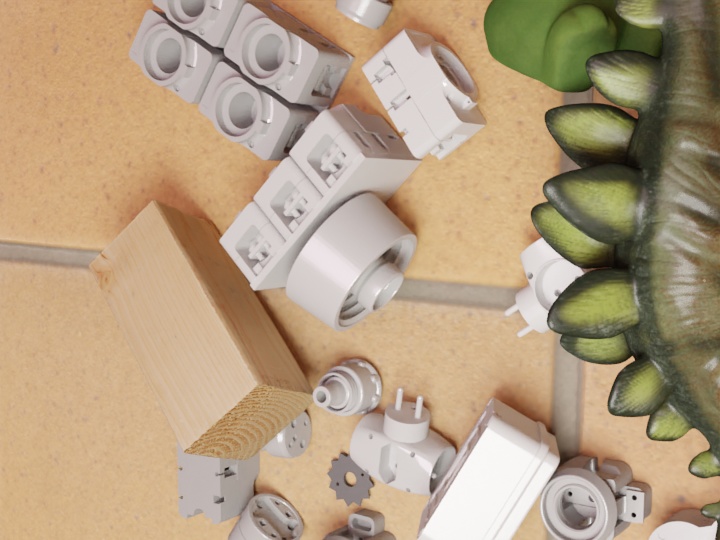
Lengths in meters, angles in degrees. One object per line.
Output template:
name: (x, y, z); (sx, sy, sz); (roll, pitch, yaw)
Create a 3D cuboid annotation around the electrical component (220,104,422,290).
electrical component: (-0.036, -0.059, 0.880); (0.150, 0.089, 0.061); (-48, 69, 25)

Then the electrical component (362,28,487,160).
electrical component: (0.053, -0.139, 0.841); (0.056, 0.050, 0.089); (-37, 74, 29)

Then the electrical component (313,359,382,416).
electrical component: (-0.015, 0.101, 0.894); (0.048, 0.062, 0.048); (2, 95, 32)

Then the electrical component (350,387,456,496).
electrical component: (0.037, 0.133, 0.870); (0.077, 0.043, 0.079); (19, 115, 30)

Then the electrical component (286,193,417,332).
electrical component: (0.000, 0.000, 0.854); (0.060, 0.108, 0.108); (40, 113, 17)

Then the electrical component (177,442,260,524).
electrical component: (-0.128, 0.176, 0.975); (0.050, 0.056, 0.089); (2, 94, 32)

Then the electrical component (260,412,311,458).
electrical component: (-0.077, 0.141, 0.947); (0.055, 0.045, 0.045); (2, 94, 32)

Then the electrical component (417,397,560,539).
electrical component: (0.096, 0.161, 0.804); (0.057, 0.078, 0.113); (31, 99, 3)

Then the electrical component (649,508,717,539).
electrical component: (0.258, 0.188, 0.720); (0.138, 0.074, 0.052); (-17, 84, 32)

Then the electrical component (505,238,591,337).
electrical component: (0.143, 0.021, 0.799); (0.079, 0.044, 0.077); (-37, 74, 29)

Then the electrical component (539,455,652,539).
electrical component: (0.166, 0.169, 0.787); (0.078, 0.057, 0.058); (4, 95, 32)

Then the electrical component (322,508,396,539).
electrical component: (-0.007, 0.247, 0.902); (0.058, 0.057, 0.078); (7, 97, 32)

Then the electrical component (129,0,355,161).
electrical component: (-0.110, -0.185, 0.936); (0.186, 0.060, 0.105); (38, 112, 25)

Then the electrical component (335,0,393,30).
electrical component: (0.010, -0.228, 0.866); (0.045, 0.045, 0.055); (39, 113, 24)

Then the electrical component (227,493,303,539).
electrical component: (-0.085, 0.234, 0.954); (0.055, 0.055, 0.047); (46, 119, 21)
